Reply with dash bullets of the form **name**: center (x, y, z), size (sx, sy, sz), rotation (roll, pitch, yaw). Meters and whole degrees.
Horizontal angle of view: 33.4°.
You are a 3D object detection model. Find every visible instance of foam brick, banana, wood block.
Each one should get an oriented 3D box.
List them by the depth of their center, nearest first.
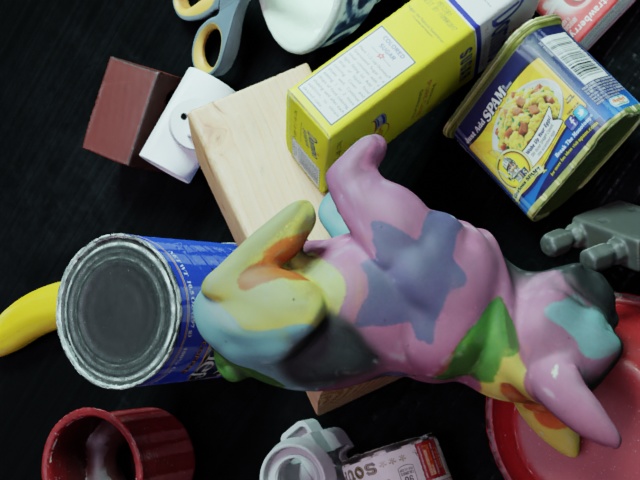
- **wood block**: center (-0.005, 0.001, 0.718), size (0.090, 0.090, 0.206), rotation (-24, 74, -9)
- **foam brick**: center (-0.141, -0.097, 0.834), size (0.051, 0.052, 0.078), rotation (22, 98, 27)
- **banana**: center (-0.199, 0.065, 0.864), size (0.198, 0.037, 0.069), rotation (0, 85, 28)

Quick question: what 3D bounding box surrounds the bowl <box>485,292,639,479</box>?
- **bowl**: center (0.170, 0.112, 0.654), size (0.162, 0.055, 0.162), rotation (-2, 87, 28)

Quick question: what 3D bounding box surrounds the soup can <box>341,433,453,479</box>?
- **soup can**: center (0.060, 0.185, 0.701), size (0.069, 0.068, 0.102), rotation (-24, 76, 25)

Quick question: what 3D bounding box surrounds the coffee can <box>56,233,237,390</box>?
- **coffee can**: center (-0.100, 0.050, 0.754), size (0.103, 0.140, 0.103), rotation (-2, 86, 28)

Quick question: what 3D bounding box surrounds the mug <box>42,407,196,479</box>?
- **mug**: center (-0.154, 0.179, 0.809), size (0.093, 0.081, 0.117), rotation (42, 106, 23)

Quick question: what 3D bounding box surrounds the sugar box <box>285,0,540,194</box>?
- **sugar box**: center (0.059, -0.108, 0.660), size (0.176, 0.093, 0.048), rotation (-36, 77, -12)

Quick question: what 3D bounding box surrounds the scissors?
- **scissors**: center (-0.051, -0.167, 0.767), size (0.202, 0.016, 0.096), rotation (9, 106, 53)

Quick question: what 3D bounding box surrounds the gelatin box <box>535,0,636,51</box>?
- **gelatin box**: center (0.173, -0.178, 0.683), size (0.089, 0.030, 0.073), rotation (-47, 68, 18)

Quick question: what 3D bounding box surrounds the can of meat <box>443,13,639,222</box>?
- **can of meat**: center (0.140, -0.074, 0.668), size (0.084, 0.057, 0.102), rotation (50, 132, 18)
